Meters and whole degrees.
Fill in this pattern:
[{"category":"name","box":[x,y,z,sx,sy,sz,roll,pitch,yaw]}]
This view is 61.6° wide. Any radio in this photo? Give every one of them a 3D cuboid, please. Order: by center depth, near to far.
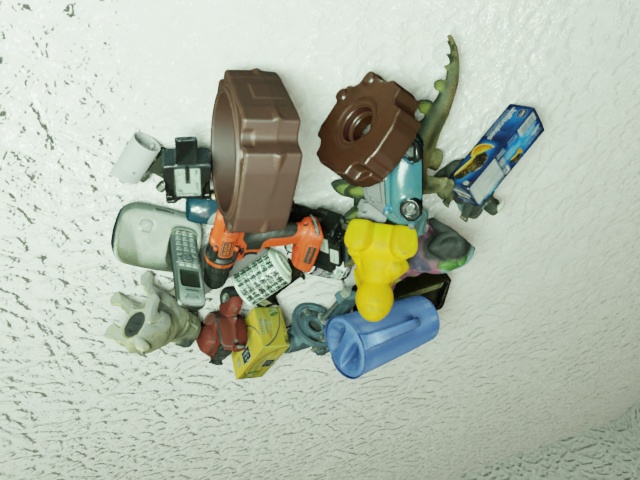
[{"category":"radio","box":[0.193,0.139,1.298,0.230,0.073,0.131,-15,138,-12]}]

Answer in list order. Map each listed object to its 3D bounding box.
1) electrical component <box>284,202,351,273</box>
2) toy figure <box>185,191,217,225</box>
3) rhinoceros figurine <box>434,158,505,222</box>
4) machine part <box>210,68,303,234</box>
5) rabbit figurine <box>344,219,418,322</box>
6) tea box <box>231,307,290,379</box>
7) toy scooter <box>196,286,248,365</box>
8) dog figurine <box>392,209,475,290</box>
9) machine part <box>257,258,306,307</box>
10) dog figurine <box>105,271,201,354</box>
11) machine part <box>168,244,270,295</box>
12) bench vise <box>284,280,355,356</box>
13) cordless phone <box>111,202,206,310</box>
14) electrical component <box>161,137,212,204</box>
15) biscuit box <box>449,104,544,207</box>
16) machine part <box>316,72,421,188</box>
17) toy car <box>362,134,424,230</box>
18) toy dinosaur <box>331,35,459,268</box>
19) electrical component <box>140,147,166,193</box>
[{"category":"electrical component","box":[-0.002,-0.003,1.005,0.058,0.134,0.114,-56,157,-34]},{"category":"toy figure","box":[-0.153,-0.056,0.928,0.154,0.057,0.064,-4,176,-25]},{"category":"rhinoceros figurine","box":[0.310,-0.101,1.113,0.112,0.073,0.190,-50,131,7]},{"category":"machine part","box":[-0.100,-0.124,0.770,0.087,0.201,0.201,-4,135,-20]},{"category":"rabbit figurine","box":[0.096,0.058,0.953,0.122,0.173,0.162,6,171,-1]},{"category":"tea box","box":[-0.137,0.227,1.178,0.068,0.098,0.169,4,142,-31]},{"category":"toy scooter","box":[-0.198,0.197,1.109,0.075,0.135,0.183,7,131,-35]},{"category":"dog figurine","box":[0.194,0.052,1.137,0.219,0.192,0.108,-54,141,8]},{"category":"machine part","box":[-0.093,0.097,1.135,0.139,0.039,0.084,-39,130,18]},{"category":"dog figurine","box":[-0.289,0.174,1.017,0.121,0.172,0.190,-27,134,17]},{"category":"machine part","box":[-0.180,0.033,0.990,0.243,0.079,0.079,-33,139,9]},{"category":"bench vise","box":[0.024,0.185,1.228,0.223,0.129,0.240,4,135,-34]},{"category":"cordless phone","box":[-0.259,0.035,0.869,0.146,0.184,0.088,14,130,-38]},{"category":"electrical component","box":[-0.202,-0.112,0.807,0.075,0.048,0.119,-7,135,-12]},{"category":"biscuit box","box":[0.330,-0.160,1.008,0.202,0.063,0.059,-49,126,-5]},{"category":"machine part","box":[0.069,-0.170,0.830,0.056,0.179,0.179,25,118,-39]},{"category":"toy car","box":[0.117,-0.099,0.867,0.103,0.109,0.161,-2,114,11]},{"category":"toy dinosaur","box":[0.144,-0.129,0.972,0.198,0.105,0.471,12,122,-32]},{"category":"electrical component","box":[-0.238,-0.116,0.844,0.094,0.021,0.063,-41,137,17]}]
